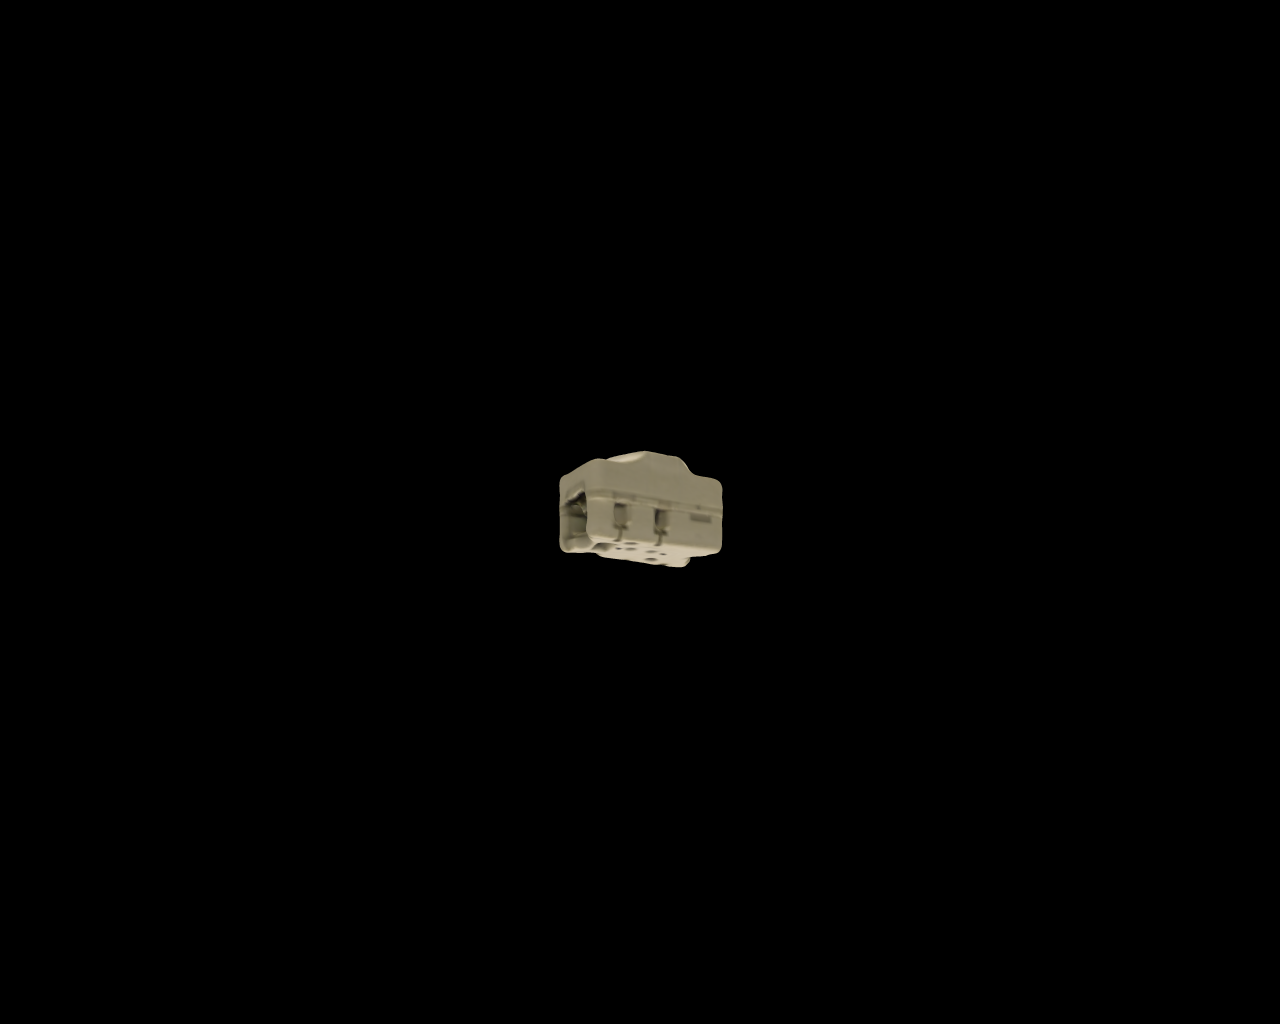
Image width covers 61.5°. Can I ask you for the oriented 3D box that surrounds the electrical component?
[{"bbox_3d":[0.001,-0.003,0.650,0.089,0.056,0.050,9,-19,-29],"label":"electrical component"}]
